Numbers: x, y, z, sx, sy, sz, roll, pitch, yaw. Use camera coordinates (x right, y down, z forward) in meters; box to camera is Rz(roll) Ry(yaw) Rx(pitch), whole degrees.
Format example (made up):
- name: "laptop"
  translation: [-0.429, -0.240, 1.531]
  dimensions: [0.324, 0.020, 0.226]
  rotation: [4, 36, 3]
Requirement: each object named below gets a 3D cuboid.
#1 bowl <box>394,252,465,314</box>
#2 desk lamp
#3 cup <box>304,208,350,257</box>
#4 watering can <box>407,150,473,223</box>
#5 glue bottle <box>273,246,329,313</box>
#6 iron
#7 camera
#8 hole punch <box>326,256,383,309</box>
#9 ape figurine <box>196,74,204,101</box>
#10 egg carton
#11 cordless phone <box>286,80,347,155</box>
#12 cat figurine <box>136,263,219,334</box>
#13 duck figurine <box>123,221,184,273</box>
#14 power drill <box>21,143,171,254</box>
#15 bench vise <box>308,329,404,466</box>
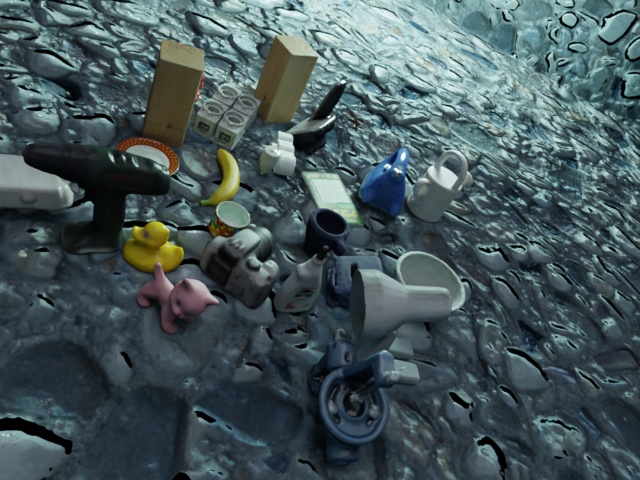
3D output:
- name: "bowl"
  translation: [0.225, 0.109, 1.242]
  dimensions: [0.168, 0.074, 0.167]
  rotation: [17, 41, -15]
- name: "desk lamp"
  translation: [0.126, 0.151, 1.027]
  dimensions: [0.204, 0.213, 0.118]
  rotation: [12, 43, -20]
- name: "cup"
  translation: [0.011, 0.004, 1.204]
  dimensions: [0.092, 0.095, 0.117]
  rotation: [-5, 51, -35]
- name: "watering can"
  translation: [0.317, -0.148, 1.475]
  dimensions: [0.100, 0.194, 0.173]
  rotation: [44, 41, 17]
- name: "glue bottle"
  translation: [-0.023, 0.070, 1.052]
  dimensions: [0.078, 0.173, 0.037]
  rotation: [-2, 49, -33]
- name: "iron"
  translation: [0.189, -0.176, 1.466]
  dimensions: [0.118, 0.141, 0.258]
  rotation: [27, 39, -4]
- name: "camera"
  translation: [-0.130, 0.032, 1.084]
  dimensions: [0.143, 0.100, 0.137]
  rotation: [37, 40, 9]
- name: "hole punch"
  translation: [0.069, 0.082, 1.161]
  dimensions: [0.101, 0.091, 0.108]
  rotation: [18, 41, -15]
- name: "ape figurine"
  translation: [-0.317, -0.409, 1.439]
  dimensions: [0.076, 0.092, 0.078]
  rotation: [39, 40, 10]
- name: "egg carton"
  translation: [-0.515, -0.094, 1.004]
  dimensions: [0.151, 0.069, 0.107]
  rotation: [1, 47, -31]
- name: "cordless phone"
  translation: [-0.004, -0.326, 1.471]
  dimensions: [0.094, 0.185, 0.148]
  rotation: [33, 39, 4]
- name: "cat figurine"
  translation: [-0.233, 0.089, 0.946]
  dimensions: [0.127, 0.117, 0.067]
  rotation: [40, 40, 12]
- name: "duck figurine"
  translation: [-0.292, 0.006, 1.023]
  dimensions: [0.105, 0.086, 0.077]
  rotation: [15, 42, -17]
- name: "power drill"
  translation: [-0.374, -0.071, 0.957]
  dimensions: [0.230, 0.208, 0.075]
  rotation: [-4, 50, -34]
- name: "bench vise"
  translation: [0.046, 0.218, 0.902]
  dimensions: [0.122, 0.219, 0.207]
  rotation: [-2, 49, -33]
